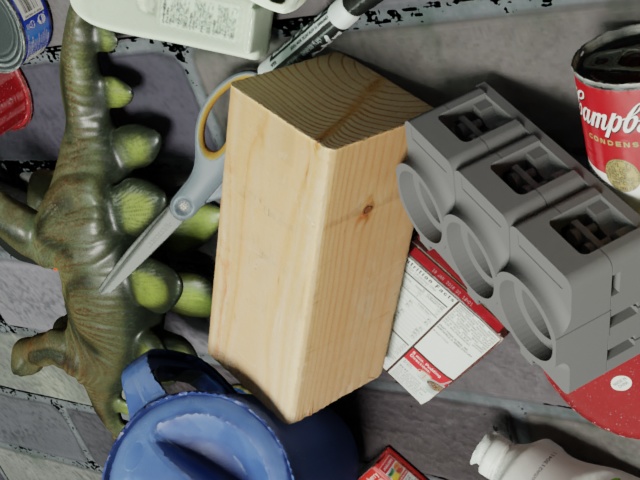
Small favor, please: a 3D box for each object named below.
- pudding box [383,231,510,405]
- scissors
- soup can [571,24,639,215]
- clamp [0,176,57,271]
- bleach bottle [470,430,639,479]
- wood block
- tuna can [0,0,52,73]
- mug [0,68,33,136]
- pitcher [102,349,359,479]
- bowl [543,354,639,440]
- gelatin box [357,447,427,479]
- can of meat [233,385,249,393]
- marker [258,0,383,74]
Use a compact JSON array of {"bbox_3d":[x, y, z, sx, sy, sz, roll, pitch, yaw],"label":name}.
[{"bbox_3d":[0.072,0.053,0.730,0.090,0.039,0.114,43,138,5],"label":"pudding box"},{"bbox_3d":[-0.073,-0.021,0.737,0.096,0.016,0.202,28,111,-3],"label":"scissors"},{"bbox_3d":[0.168,-0.050,0.537,0.069,0.068,0.102,7,129,36],"label":"soup can"},{"bbox_3d":[-0.292,-0.039,0.957,0.171,0.039,0.120,29,144,11],"label":"clamp"},{"bbox_3d":[0.216,0.201,0.705,0.251,0.102,0.068,31,131,25],"label":"bleach bottle"},{"bbox_3d":[-0.004,0.001,0.671,0.090,0.090,0.206,37,133,34],"label":"wood block"},{"bbox_3d":[-0.243,-0.171,0.803,0.086,0.033,0.086,23,136,24],"label":"tuna can"},{"bbox_3d":[-0.304,-0.118,0.863,0.117,0.081,0.093,41,141,4],"label":"mug"},{"bbox_3d":[-0.054,0.164,0.784,0.145,0.242,0.149,9,87,16],"label":"pitcher"},{"bbox_3d":[0.187,0.066,0.632,0.162,0.055,0.162,23,137,24],"label":"bowl"},{"bbox_3d":[0.060,0.221,0.893,0.073,0.030,0.089,41,140,4],"label":"gelatin box"},{"bbox_3d":[-0.100,0.181,0.950,0.057,0.083,0.102,50,140,-8],"label":"can of meat"},{"bbox_3d":[0.001,-0.127,0.647,0.020,0.020,0.121,50,140,-8],"label":"marker"}]
